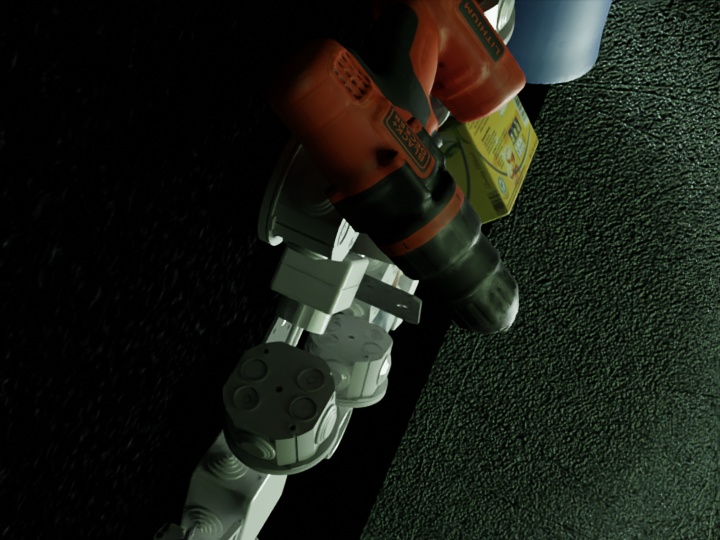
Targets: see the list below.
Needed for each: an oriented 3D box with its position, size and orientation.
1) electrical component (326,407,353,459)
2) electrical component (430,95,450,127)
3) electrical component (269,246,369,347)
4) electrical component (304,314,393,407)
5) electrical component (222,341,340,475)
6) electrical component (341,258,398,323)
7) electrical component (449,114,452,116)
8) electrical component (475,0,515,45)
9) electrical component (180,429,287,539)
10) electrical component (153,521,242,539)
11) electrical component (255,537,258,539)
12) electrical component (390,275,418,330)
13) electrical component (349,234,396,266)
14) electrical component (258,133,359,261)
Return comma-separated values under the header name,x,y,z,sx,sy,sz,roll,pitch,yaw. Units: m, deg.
name,x,y,z,sx,sy,sz,roll,pitch,yaw
electrical component,-0.043,0.135,0.968,0.078,0.057,0.058,-57,167,-47
electrical component,0.044,-0.132,0.792,0.047,0.055,0.055,-57,168,-62
electrical component,-0.034,0.019,0.743,0.066,0.047,0.076,-13,127,-79
electrical component,-0.012,0.079,0.936,0.080,0.080,0.051,-51,158,-59
electrical component,-0.053,0.092,0.720,0.051,0.080,0.080,92,23,-54
electrical component,0.000,0.000,0.885,0.080,0.051,0.080,24,90,-81
electrical component,0.084,-0.169,0.920,0.078,0.058,0.057,101,13,-57
electrical component,0.061,-0.175,0.694,0.051,0.080,0.080,84,31,-64
electrical component,-0.088,0.154,0.774,0.099,0.048,0.099,-56,167,-50
electrical component,-0.112,0.203,0.712,0.042,0.064,0.081,-30,143,-74
electrical component,-0.110,0.246,0.863,0.057,0.058,0.078,95,21,-73
electrical component,0.026,0.025,1.127,0.077,0.047,0.065,-34,147,-73
electrical component,0.022,-0.040,0.740,0.108,0.108,0.060,-14,121,-79
electrical component,-0.023,-0.046,0.624,0.080,0.051,0.080,24,90,-81
